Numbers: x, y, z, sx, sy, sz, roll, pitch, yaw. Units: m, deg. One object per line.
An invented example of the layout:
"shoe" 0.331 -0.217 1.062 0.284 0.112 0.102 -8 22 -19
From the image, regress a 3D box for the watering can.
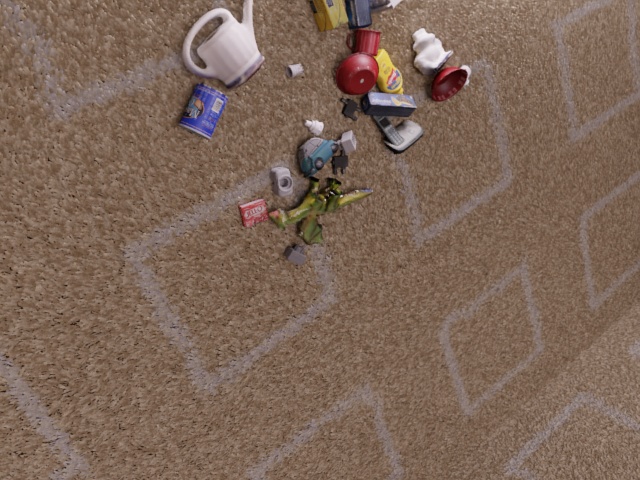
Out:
"watering can" -0.251 -0.604 1.554 0.350 0.105 0.221 -48 121 -11

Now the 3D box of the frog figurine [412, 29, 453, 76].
"frog figurine" 0.400 -0.703 1.935 0.160 0.122 0.137 41 89 5

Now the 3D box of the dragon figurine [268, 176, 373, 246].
"dragon figurine" 0.006 -0.093 1.853 0.410 0.124 0.239 4 119 -36
